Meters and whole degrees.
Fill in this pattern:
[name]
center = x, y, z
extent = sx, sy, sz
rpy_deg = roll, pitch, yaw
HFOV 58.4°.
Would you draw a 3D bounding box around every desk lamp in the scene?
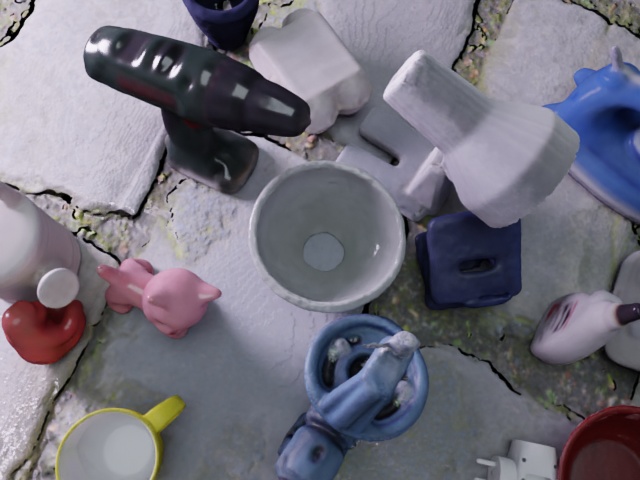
[desk lamp]
center = 0.127, -0.093, 0.592
extent = 0.203, 0.213, 0.118
rpy_deg = 31, 75, 5

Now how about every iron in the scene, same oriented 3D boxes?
[iron]
center = 0.384, -0.105, 0.651
extent = 0.258, 0.141, 0.119
rpy_deg = 44, 76, 8

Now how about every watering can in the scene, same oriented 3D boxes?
[watering can]
center = -0.302, 0.001, 0.544
extent = 0.173, 0.194, 0.101
rpy_deg = 14, 74, 0

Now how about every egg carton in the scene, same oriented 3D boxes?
[egg carton]
center = -0.014, -0.202, 0.687
extent = 0.107, 0.069, 0.150
rpy_deg = -34, 79, -12

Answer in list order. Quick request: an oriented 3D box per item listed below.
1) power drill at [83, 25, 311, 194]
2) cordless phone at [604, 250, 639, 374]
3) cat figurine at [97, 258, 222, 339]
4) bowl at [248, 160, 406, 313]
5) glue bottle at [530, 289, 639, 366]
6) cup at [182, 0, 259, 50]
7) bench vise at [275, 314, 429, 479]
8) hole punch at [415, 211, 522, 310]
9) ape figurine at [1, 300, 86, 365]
[power drill]
center = -0.116, -0.126, 0.586
extent = 0.229, 0.208, 0.076
rpy_deg = 24, 74, 3
[cordless phone]
center = 0.381, 0.066, 0.580
extent = 0.094, 0.185, 0.148
rpy_deg = 19, 74, 2
[cat figurine]
center = -0.164, 0.054, 0.579
extent = 0.127, 0.118, 0.067
rpy_deg = 22, 74, 3
[bowl]
center = 0.006, 0.002, 0.628
extent = 0.167, 0.075, 0.167
rpy_deg = 1, 74, -4
[glue bottle]
center = 0.270, 0.082, 0.574
extent = 0.037, 0.173, 0.078
rpy_deg = 28, 74, 4
[cup]
center = -0.108, -0.286, 0.690
extent = 0.091, 0.095, 0.118
rpy_deg = 32, 75, 5
[bench vise]
center = 0.036, 0.156, 0.512
extent = 0.121, 0.220, 0.207
rpy_deg = 16, 74, 1
[hole punch]
center = 0.167, 0.023, 0.626
extent = 0.108, 0.091, 0.101
rpy_deg = -7, 75, -6
[ape figurine]
center = -0.285, 0.085, 0.575
extent = 0.078, 0.092, 0.076
rpy_deg = 18, 74, 1
